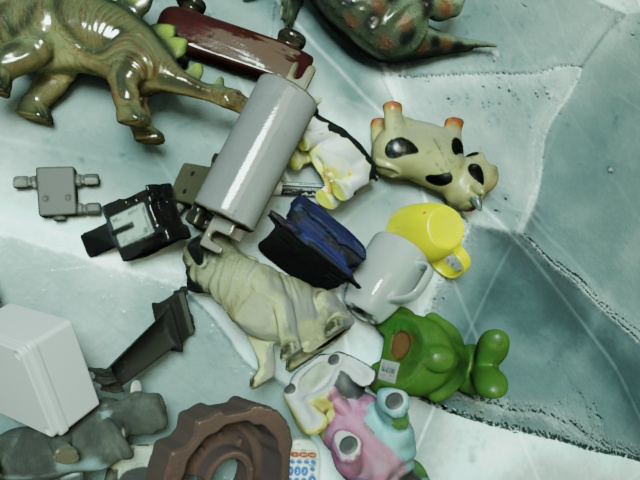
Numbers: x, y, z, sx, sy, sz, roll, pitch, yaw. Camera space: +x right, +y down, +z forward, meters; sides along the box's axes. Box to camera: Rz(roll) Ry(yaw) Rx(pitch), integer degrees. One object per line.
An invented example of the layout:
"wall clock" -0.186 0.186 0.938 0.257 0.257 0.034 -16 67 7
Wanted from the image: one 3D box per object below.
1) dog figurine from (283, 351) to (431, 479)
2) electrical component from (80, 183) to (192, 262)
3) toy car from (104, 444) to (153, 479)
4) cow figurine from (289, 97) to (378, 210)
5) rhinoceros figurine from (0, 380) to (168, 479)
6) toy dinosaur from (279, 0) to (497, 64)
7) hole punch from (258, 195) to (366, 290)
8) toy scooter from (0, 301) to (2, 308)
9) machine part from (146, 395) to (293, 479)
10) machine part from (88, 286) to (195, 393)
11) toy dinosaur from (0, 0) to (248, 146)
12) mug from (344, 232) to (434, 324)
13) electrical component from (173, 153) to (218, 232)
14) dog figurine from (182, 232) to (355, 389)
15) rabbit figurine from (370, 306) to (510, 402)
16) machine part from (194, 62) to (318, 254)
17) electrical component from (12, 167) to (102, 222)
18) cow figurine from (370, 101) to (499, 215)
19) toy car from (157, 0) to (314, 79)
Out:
"dog figurine" 0.062 0.260 0.670 0.108 0.192 0.219 -40 130 -21
"electrical component" -0.221 -0.013 0.636 0.119 0.048 0.075 -25 88 22
"toy car" -0.212 0.332 0.599 0.073 0.056 0.201 8 83 -22
"cow figurine" 0.004 -0.129 0.702 0.098 0.068 0.167 -36 87 -31
"rhinoceros figurine" -0.259 0.217 0.576 0.190 0.112 0.073 -17 112 -4
"toy dinosaur" 0.068 -0.319 0.734 0.404 0.131 0.192 31 88 -16
"hole punch" -0.001 -0.002 0.675 0.142 0.116 0.092 42 66 -9
"toy scooter" -0.397 0.118 0.558 0.135 0.075 0.184 47 70 -17
"machine part" -0.111 0.266 0.606 0.179 0.056 0.179 1 89 -41
"machine part" -0.191 0.115 0.600 0.039 0.084 0.139 21 37 22
"toy dinosaur" -0.304 -0.235 0.615 0.471 0.105 0.198 15 76 -8
"mug" 0.089 0.057 0.693 0.107 0.110 0.080 -54 131 -18
"electrical component" -0.141 -0.056 0.665 0.045 0.078 0.102 38 63 -54
"dog figurine" -0.061 0.060 0.665 0.172 0.121 0.191 -6 57 -56
"rabbit figurine" 0.174 0.152 0.700 0.170 0.159 0.121 19 68 -29
"machine part" -0.073 -0.098 0.616 0.079 0.079 0.243 28 84 -12
"electrical component" -0.308 -0.054 0.632 0.094 0.021 0.063 -3 85 -18
"cow figurine" 0.163 -0.104 0.749 0.195 0.085 0.127 12 74 -18
"toy car" -0.110 -0.247 0.699 0.202 0.053 0.089 15 84 -10
